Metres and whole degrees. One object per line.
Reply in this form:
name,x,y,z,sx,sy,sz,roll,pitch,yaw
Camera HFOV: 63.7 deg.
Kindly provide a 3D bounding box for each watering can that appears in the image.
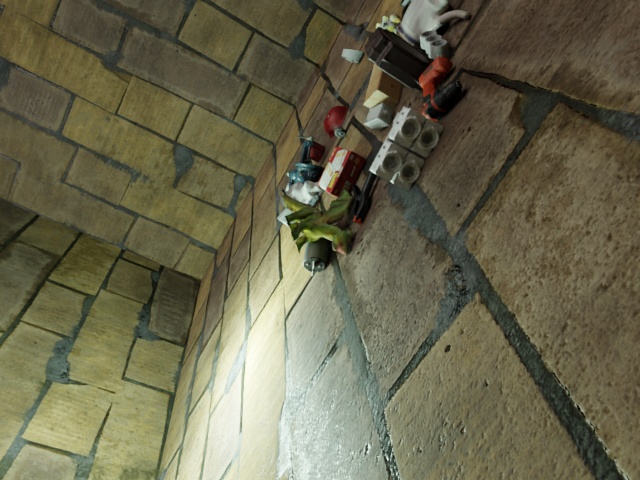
watering can,0.347,-0.703,1.627,0.104,0.356,0.219,12,-49,-24

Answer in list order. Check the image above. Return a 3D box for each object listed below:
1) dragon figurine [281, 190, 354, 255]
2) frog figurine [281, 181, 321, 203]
dragon figurine,0.005,-0.084,1.677,0.242,0.119,0.420,-23,41,3
frog figurine,-0.062,-0.194,2.161,0.159,0.140,0.120,-29,-43,3
